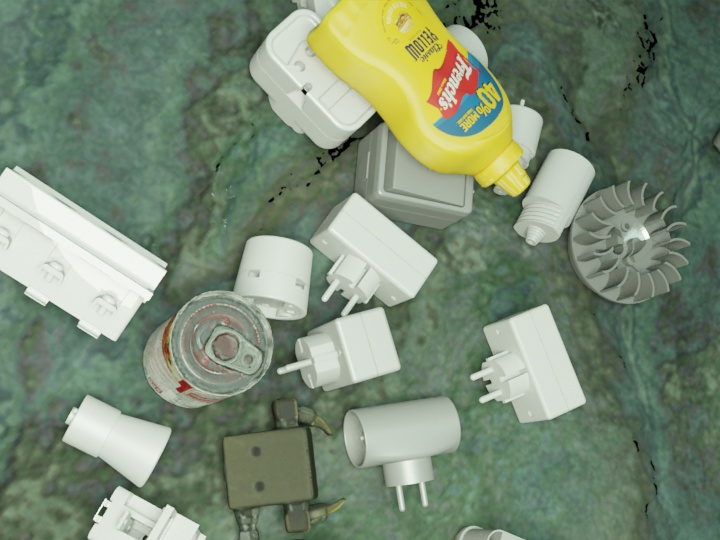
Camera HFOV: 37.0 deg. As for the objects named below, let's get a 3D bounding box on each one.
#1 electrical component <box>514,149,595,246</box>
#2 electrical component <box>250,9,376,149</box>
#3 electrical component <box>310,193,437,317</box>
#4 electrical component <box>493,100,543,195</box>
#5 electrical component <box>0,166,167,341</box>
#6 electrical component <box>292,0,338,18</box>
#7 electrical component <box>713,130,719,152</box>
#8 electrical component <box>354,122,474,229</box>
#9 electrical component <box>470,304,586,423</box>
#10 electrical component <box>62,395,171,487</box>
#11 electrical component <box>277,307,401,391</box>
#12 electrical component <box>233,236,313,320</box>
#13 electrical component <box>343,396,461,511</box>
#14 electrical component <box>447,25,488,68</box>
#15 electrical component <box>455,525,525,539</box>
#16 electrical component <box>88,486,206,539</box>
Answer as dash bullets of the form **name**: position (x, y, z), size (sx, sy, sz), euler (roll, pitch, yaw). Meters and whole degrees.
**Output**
- **electrical component**: position (0.158, -0.055, 0.888), size (0.043, 0.043, 0.081), euler (35, 68, -11)
- **electrical component**: position (-0.035, -0.143, 0.822), size (0.095, 0.059, 0.053), euler (46, 67, -7)
- **electrical component**: position (0.000, 0.000, 0.811), size (0.083, 0.047, 0.075), euler (39, 68, -10)
- **electrical component**: position (0.125, -0.099, 0.886), size (0.040, 0.040, 0.078), euler (22, 71, -16)
- **electrical component**: position (-0.199, -0.009, 0.725), size (0.121, 0.079, 0.063), euler (34, 90, -12)
- **electrical component**: position (-0.001, -0.209, 0.851), size (0.089, 0.056, 0.050), euler (-4, 80, -22)
- **electrical component**: position (0.364, -0.120, 0.965), size (0.080, 0.080, 0.051), euler (-44, 102, -24)
- **electrical component**: position (0.050, -0.072, 0.839), size (0.096, 0.061, 0.061), euler (10, 75, -19)
- **electrical component**: position (0.121, 0.080, 0.842), size (0.076, 0.047, 0.083), euler (-20, 86, -24)
- **electrical component**: position (-0.166, 0.112, 0.725), size (0.065, 0.044, 0.044), euler (29, 70, -9)
- **electrical component**: position (-0.022, 0.063, 0.779), size (0.077, 0.066, 0.047), euler (-14, 84, -24)
- **electrical component**: position (-0.062, 0.006, 0.782), size (0.055, 0.055, 0.047), euler (15, 70, -18)
- **electrical component**: position (0.034, 0.137, 0.797), size (0.077, 0.043, 0.079), euler (-6, 81, -23)
- **electrical component**: position (0.070, -0.166, 0.872), size (0.047, 0.055, 0.055), euler (-39, 94, -28)
- **electrical component**: position (0.120, 0.245, 0.800), size (0.113, 0.057, 0.078), euler (26, 70, -15)
- **electrical component**: position (-0.141, 0.175, 0.707), size (0.064, 0.081, 0.042), euler (27, 68, 10)
